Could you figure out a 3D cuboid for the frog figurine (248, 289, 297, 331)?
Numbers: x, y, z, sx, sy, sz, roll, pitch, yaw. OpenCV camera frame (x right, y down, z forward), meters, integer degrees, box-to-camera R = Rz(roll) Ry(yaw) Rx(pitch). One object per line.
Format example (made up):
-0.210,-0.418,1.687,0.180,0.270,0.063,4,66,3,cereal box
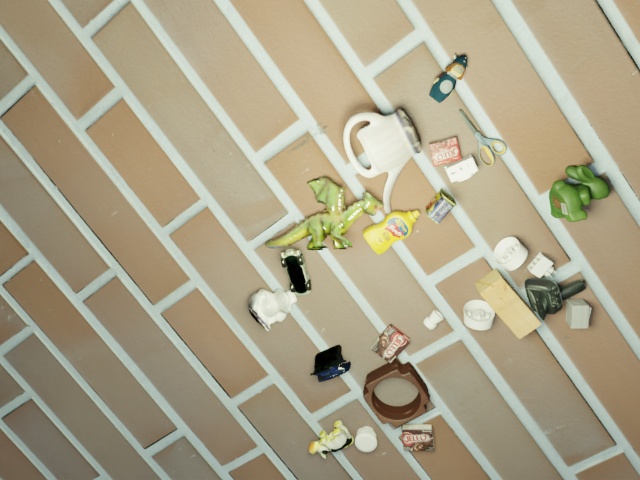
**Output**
-0.166,0.223,1.803,0.161,0.121,0.137,-41,89,-20,frog figurine

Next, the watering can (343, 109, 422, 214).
0.216,-0.260,1.613,0.223,0.106,0.342,-27,115,11,watering can

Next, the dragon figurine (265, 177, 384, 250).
0.005,-0.086,1.699,0.410,0.122,0.243,0,87,17,dragon figurine
